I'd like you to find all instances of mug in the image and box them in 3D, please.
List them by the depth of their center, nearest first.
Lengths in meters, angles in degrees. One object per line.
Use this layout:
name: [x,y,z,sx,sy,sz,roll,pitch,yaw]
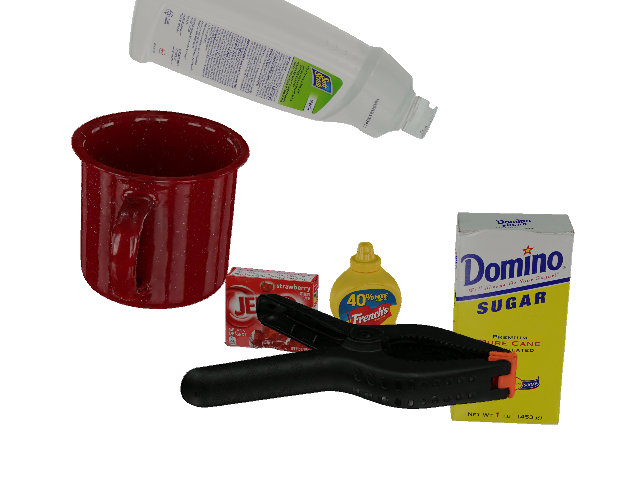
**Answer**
mug: [-0.089,-0.011,0.569,0.093,0.081,0.117,8,27,1]

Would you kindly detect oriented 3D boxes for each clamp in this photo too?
clamp: [0.026,0.076,0.725,0.210,0.036,0.164,2,18,8]

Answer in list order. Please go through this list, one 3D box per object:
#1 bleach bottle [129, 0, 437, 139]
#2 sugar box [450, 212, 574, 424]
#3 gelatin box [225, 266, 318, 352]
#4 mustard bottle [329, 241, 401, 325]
bleach bottle: [-0.027,-0.143,0.867,0.251,0.068,0.103,25,-33,0]
sugar box: [0.156,0.066,0.885,0.093,0.176,0.048,1,23,5]
gelatin box: [-0.047,0.067,1.026,0.089,0.073,0.030,5,16,11]
mustard bottle: [0.061,0.093,1.440,0.096,0.192,0.058,-4,21,-7]
